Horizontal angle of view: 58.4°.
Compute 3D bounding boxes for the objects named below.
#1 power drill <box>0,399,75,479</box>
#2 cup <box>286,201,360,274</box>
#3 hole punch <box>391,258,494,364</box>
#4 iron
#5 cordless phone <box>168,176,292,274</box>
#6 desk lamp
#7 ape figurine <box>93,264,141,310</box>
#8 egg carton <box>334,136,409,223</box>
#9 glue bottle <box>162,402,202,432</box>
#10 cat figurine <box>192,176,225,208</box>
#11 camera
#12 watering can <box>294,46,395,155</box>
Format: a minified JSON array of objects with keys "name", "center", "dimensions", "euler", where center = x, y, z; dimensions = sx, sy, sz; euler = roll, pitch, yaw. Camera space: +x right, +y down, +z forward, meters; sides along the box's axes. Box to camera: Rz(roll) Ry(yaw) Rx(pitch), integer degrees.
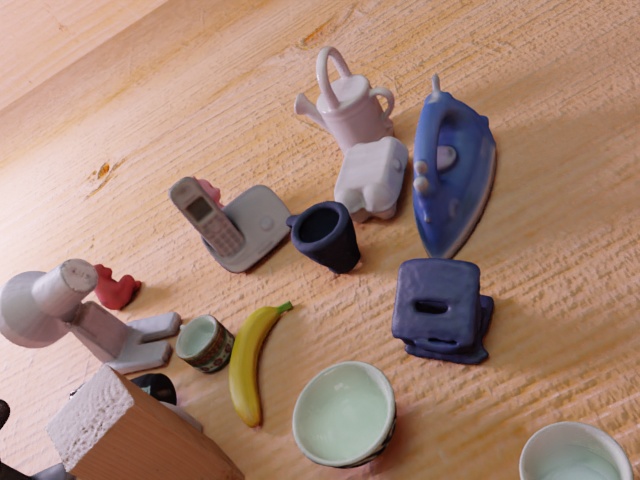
[{"name":"power drill","center":[-0.441,0.304,0.771],"dimensions":[0.229,0.209,0.075],"euler":[-26,40,12]},{"name":"cup","center":[0.008,0.003,0.838],"dimensions":[0.117,0.095,0.092],"euler":[13,59,43]},{"name":"hole punch","center":[0.140,0.082,0.668],"dimensions":[0.108,0.091,0.101],"euler":[0,51,36]},{"name":"iron","center":[0.165,-0.106,0.796],"dimensions":[0.118,0.142,0.258],"euler":[-7,47,31]},{"name":"cordless phone","center":[-0.143,-0.049,0.927],"dimensions":[0.148,0.186,0.093],"euler":[-42,40,-8]},{"name":"desk lamp","center":[-0.368,0.117,0.901],"dimensions":[0.202,0.214,0.118],"euler":[-16,43,23]},{"name":"ape figurine","center":[-0.387,0.078,1.050],"dimensions":[0.077,0.092,0.076],"euler":[9,57,41]},{"name":"egg carton","center":[0.083,-0.096,0.903],"dimensions":[0.107,0.070,0.150],"euler":[-9,47,29]},{"name":"glue bottle","center":[-0.224,0.227,0.720],"dimensions":[0.037,0.174,0.078],"euler":[10,57,41]},{"name":"cat figurine","center":[-0.203,-0.061,1.035],"dimensions":[0.067,0.118,0.127],"euler":[-36,39,0]},{"name":"camera","center":[-0.280,0.244,0.801],"dimensions":[0.136,0.101,0.143],"euler":[-22,41,16]},{"name":"watering can","center":[0.037,-0.234,0.974],"dimensions":[0.172,0.195,0.101],"euler":[-21,42,17]}]
